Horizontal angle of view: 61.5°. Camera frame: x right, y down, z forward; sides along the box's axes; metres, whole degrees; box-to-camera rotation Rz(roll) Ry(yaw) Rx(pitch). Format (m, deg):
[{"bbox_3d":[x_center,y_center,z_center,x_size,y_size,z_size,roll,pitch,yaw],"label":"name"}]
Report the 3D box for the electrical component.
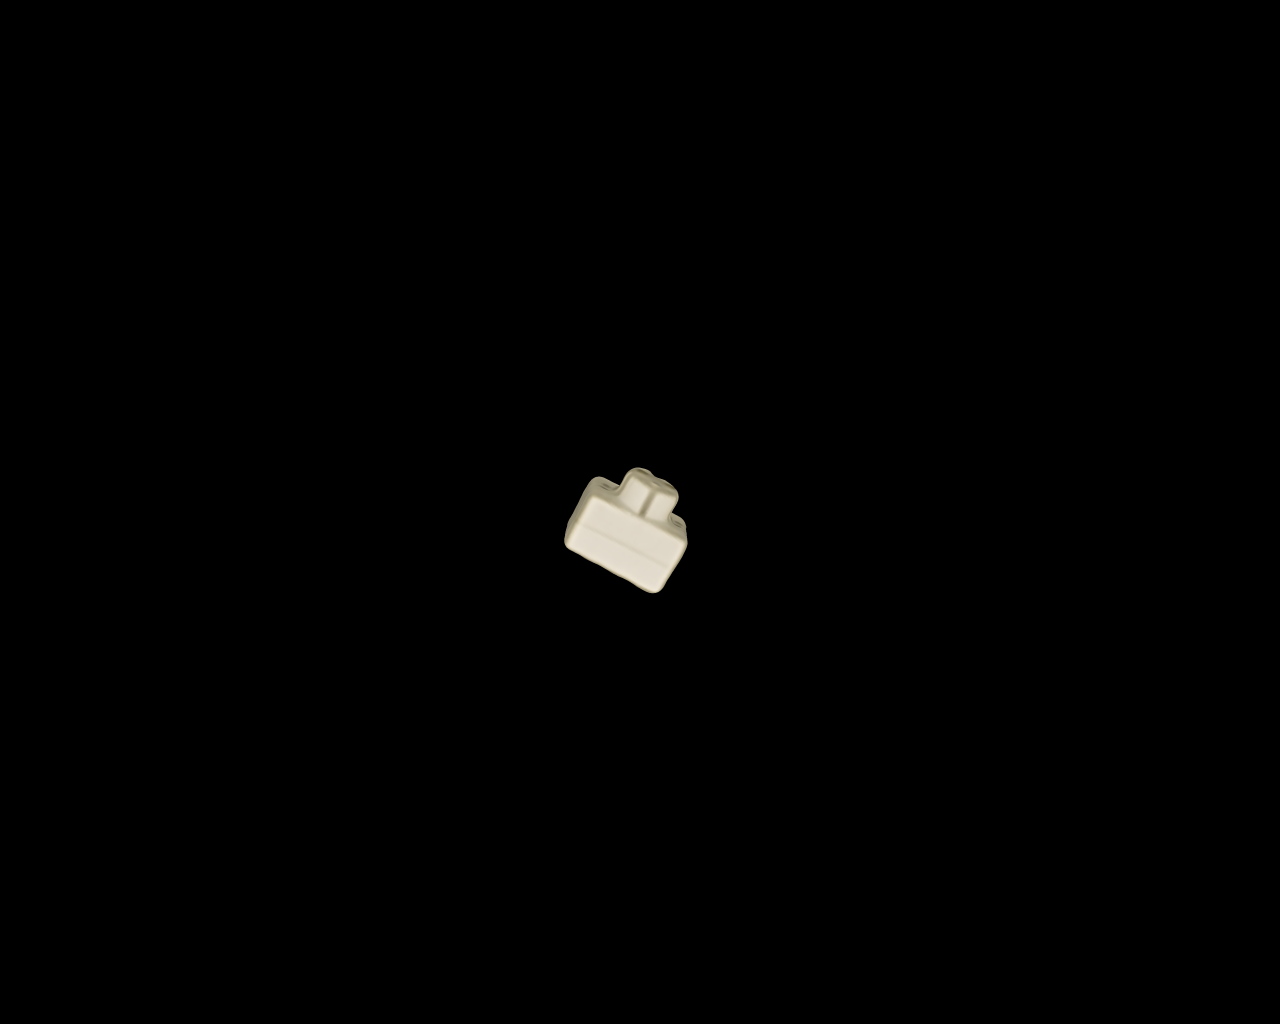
[{"bbox_3d":[0.001,-0.003,0.650,0.066,0.076,0.047,27,14,-7],"label":"electrical component"}]
